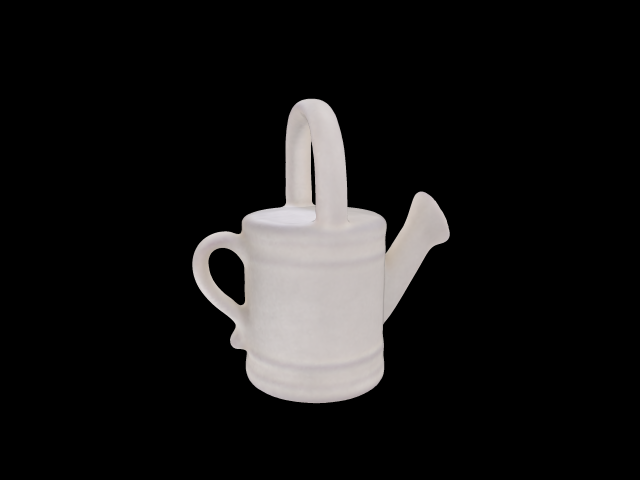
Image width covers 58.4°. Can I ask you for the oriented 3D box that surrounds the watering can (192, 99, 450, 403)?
[{"bbox_3d":[0.003,0.001,0.402,0.173,0.194,0.100,-8,14,-35],"label":"watering can"}]
